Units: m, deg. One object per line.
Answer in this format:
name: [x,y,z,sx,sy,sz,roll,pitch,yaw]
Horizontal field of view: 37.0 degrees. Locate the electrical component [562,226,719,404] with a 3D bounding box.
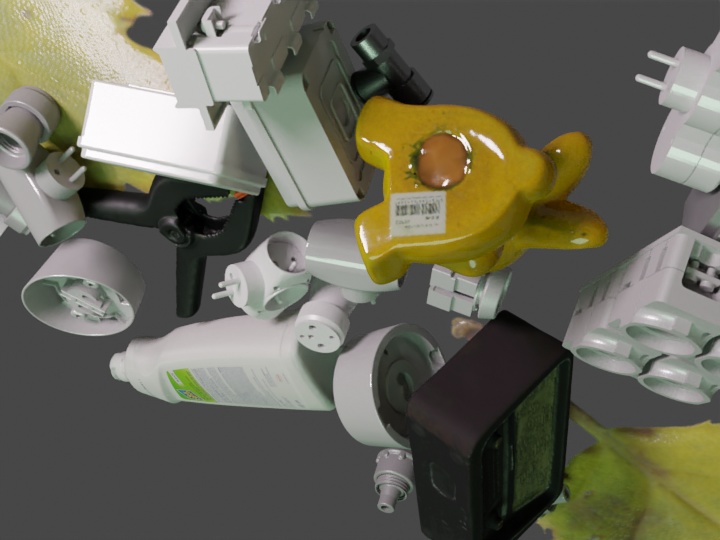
electrical component: [0.224,0.040,0.752,0.105,0.060,0.186,23,165,-2]

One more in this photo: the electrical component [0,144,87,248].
electrical component: [-0.254,-0.071,0.888,0.079,0.043,0.077,-35,83,31]

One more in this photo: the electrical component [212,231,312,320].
electrical component: [-0.086,0.009,0.903,0.044,0.079,0.077,62,144,19]

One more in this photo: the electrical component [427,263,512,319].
electrical component: [0.087,0.010,0.847,0.055,0.048,0.066,20,142,12]

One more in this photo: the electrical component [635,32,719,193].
electrical component: [0.205,-0.112,0.650,0.074,0.052,0.138,20,140,2]

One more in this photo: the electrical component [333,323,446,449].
electrical component: [0.023,0.103,0.936,0.060,0.108,0.108,-11,131,41]

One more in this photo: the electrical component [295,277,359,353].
electrical component: [-0.028,0.037,0.920,0.045,0.055,0.045,12,140,11]

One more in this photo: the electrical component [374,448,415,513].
electrical component: [0.034,0.215,1.090,0.048,0.062,0.048,12,140,11]

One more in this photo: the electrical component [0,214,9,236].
electrical component: [-0.361,-0.053,0.975,0.077,0.043,0.079,38,138,-19]

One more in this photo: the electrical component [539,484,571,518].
electrical component: [0.174,0.220,1.049,0.062,0.043,0.043,-15,129,34]

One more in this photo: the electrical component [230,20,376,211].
electrical component: [-0.035,-0.105,0.744,0.057,0.078,0.113,-5,134,25]

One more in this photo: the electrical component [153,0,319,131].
electrical component: [-0.072,-0.156,0.669,0.063,0.121,0.078,3,137,17]

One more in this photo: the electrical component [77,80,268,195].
electrical component: [-0.128,-0.094,0.774,0.109,0.056,0.109,12,-178,11]

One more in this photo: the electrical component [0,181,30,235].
electrical component: [-0.303,-0.063,0.937,0.055,0.045,0.045,37,138,-19]

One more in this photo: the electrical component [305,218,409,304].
electrical component: [0.000,0.000,0.875,0.077,0.043,0.079,10,139,13]

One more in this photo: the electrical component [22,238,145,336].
electrical component: [-0.251,0.020,0.993,0.099,0.064,0.099,12,140,11]

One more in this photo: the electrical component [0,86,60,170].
electrical component: [-0.270,-0.114,0.856,0.045,0.055,0.045,12,140,11]
